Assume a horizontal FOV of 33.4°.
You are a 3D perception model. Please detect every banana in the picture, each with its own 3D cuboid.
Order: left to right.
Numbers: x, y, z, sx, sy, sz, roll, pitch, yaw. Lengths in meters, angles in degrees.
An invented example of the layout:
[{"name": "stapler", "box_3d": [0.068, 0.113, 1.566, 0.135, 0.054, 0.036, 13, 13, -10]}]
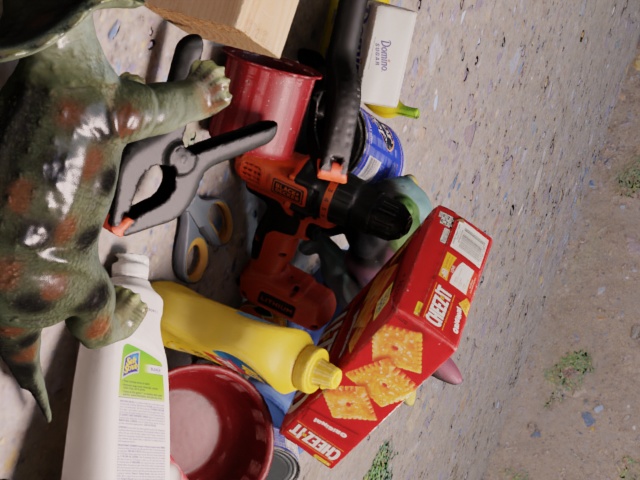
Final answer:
[{"name": "banana", "box_3d": [0.063, -0.210, 1.167, 0.037, 0.070, 0.198, 46, 33, -67]}]

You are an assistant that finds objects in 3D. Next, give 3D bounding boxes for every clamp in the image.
[{"name": "clamp", "box_3d": [-0.110, -0.068, 0.875, 0.120, 0.039, 0.171, 35, 86, -32]}, {"name": "clamp", "box_3d": [0.015, -0.151, 0.985, 0.165, 0.036, 0.210, 120, -26, -51]}]

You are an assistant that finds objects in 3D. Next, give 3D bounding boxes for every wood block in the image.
[{"name": "wood block", "box_3d": [-0.054, -0.262, 0.845, 0.090, 0.091, 0.206, 18, 90, -68]}]

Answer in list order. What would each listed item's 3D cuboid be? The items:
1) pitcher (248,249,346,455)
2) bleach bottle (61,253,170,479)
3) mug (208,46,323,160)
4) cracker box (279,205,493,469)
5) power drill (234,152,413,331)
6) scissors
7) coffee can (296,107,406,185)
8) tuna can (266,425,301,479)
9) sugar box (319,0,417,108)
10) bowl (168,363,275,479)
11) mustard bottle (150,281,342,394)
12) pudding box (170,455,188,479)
[{"name": "pitcher", "box_3d": [-0.002, 0.132, 1.240, 0.145, 0.149, 0.242, -42, -179, 45]}, {"name": "bleach bottle", "box_3d": [-0.161, 0.138, 0.879, 0.102, 0.068, 0.251, 24, 66, -60]}, {"name": "mug", "box_3d": [-0.055, -0.126, 0.972, 0.117, 0.093, 0.081, -117, -139, -68]}, {"name": "cracker box", "box_3d": [0.059, 0.089, 0.988, 0.214, 0.072, 0.164, -50, -173, 40]}, {"name": "power drill", "box_3d": [-0.007, 0.001, 1.063, 0.057, 0.184, 0.188, -46, 157, -46]}, {"name": "scissors", "box_3d": [-0.127, -0.021, 0.960, 0.096, 0.016, 0.201, -68, 158, -10]}, {"name": "coffee can", "box_3d": [0.024, -0.095, 1.143, 0.140, 0.103, 0.103, 18, 90, -68]}, {"name": "tuna can", "box_3d": [-0.064, 0.234, 1.130, 0.034, 0.086, 0.086, -99, -174, -49]}, {"name": "sugar box", "box_3d": [0.041, -0.193, 1.058, 0.176, 0.048, 0.093, -126, -135, -71]}, {"name": "bowl", "box_3d": [-0.127, 0.190, 1.009, 0.161, 0.055, 0.162, -3, 98, -24]}, {"name": "mustard bottle", "box_3d": [-0.065, 0.092, 0.948, 0.058, 0.192, 0.096, -65, 151, -13]}, {"name": "pudding box", "box_3d": [-0.173, 0.227, 0.932, 0.113, 0.039, 0.090, -41, 110, -25]}]
